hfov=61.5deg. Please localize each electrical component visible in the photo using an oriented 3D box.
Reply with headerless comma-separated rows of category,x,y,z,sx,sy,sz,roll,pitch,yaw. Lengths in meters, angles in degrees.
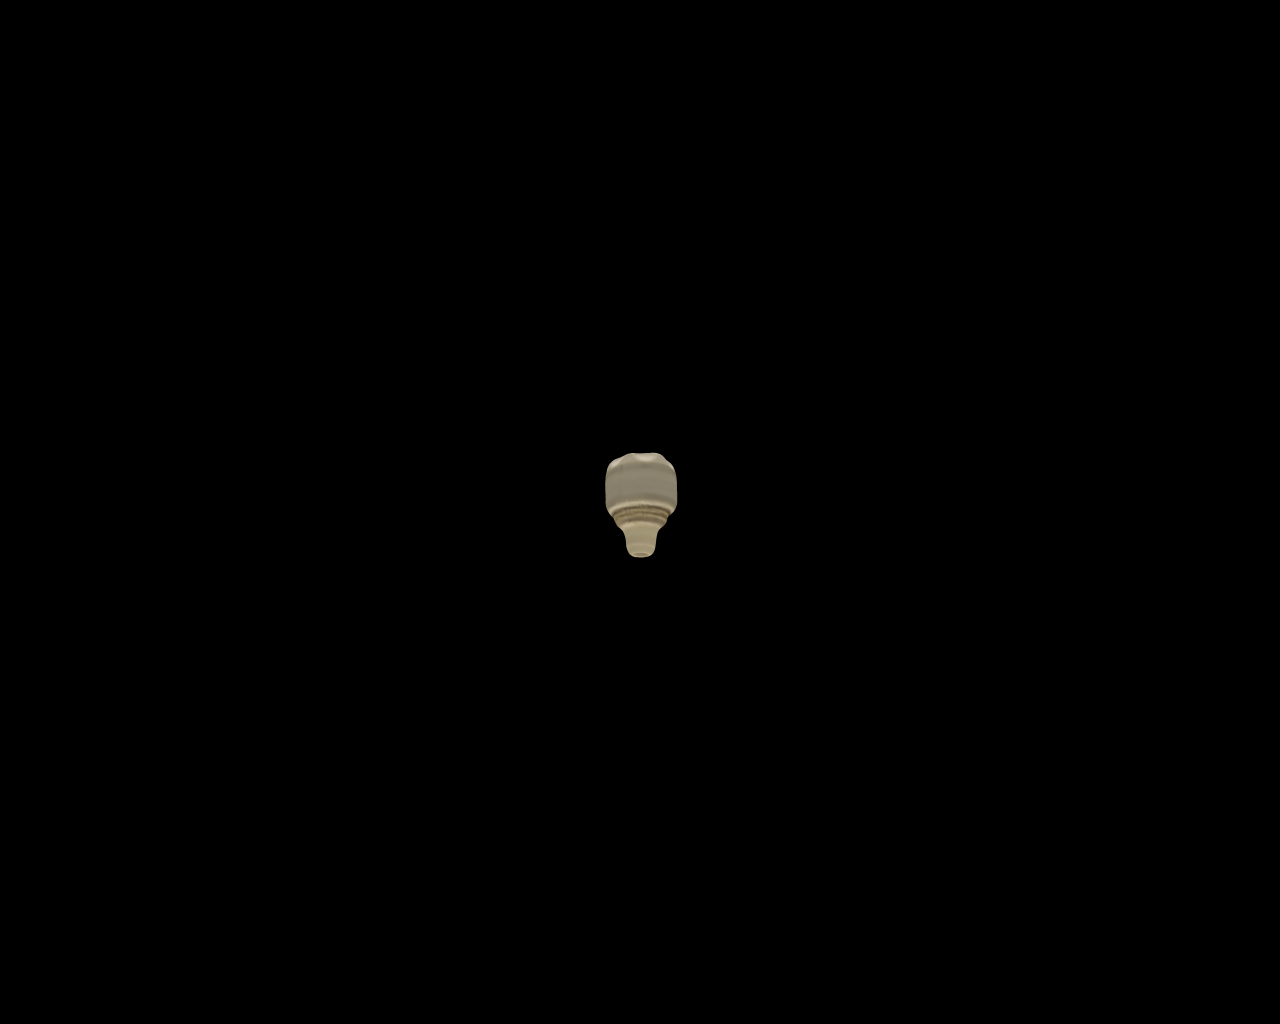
electrical component,0.001,-0.003,0.650,0.043,0.062,0.043,0,-18,0
